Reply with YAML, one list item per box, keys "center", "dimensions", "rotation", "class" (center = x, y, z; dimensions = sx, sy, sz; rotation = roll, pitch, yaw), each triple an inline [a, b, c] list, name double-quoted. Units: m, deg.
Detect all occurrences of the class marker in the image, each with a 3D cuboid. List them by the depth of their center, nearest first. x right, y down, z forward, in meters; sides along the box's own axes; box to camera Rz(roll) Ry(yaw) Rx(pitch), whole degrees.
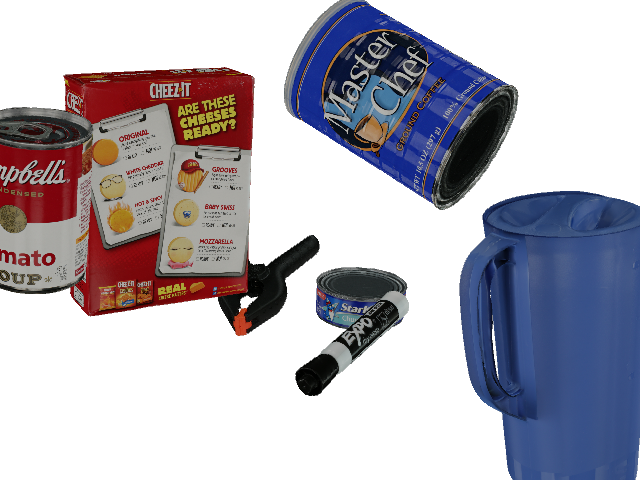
- center: [0.020, 0.062, 0.656]
  dimensions: [0.020, 0.020, 0.120]
  rotation: [0, 20, 32]
  class: "marker"

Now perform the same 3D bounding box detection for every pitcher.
- center: [0.195, 0.089, 0.870]
  dimensions: [0.149, 0.243, 0.145]
  rotation: [-1, 17, 12]
  class: "pitcher"

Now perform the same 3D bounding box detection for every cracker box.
- center: [-0.150, -0.049, 0.993]
  dimensions: [0.163, 0.214, 0.072]
  rotation: [-8, 20, -29]
  class: "cracker box"

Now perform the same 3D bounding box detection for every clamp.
- center: [-0.063, 0.043, 1.235]
  dimensions: [0.120, 0.039, 0.171]
  rotation: [-5, 40, 6]
  class: "clamp"

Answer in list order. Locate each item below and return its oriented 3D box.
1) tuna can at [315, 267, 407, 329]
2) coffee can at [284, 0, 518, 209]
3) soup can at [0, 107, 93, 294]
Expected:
- center: [0.038, 0.055, 1.009]
  dimensions: [0.086, 0.034, 0.086]
  rotation: [3, 18, -1]
  class: "tuna can"
- center: [0.058, -0.102, 0.787]
  dimensions: [0.140, 0.103, 0.102]
  rotation: [35, 14, 21]
  class: "coffee can"
- center: [-0.181, -0.026, 0.677]
  dimensions: [0.068, 0.102, 0.068]
  rotation: [7, 25, -3]
  class: "soup can"
